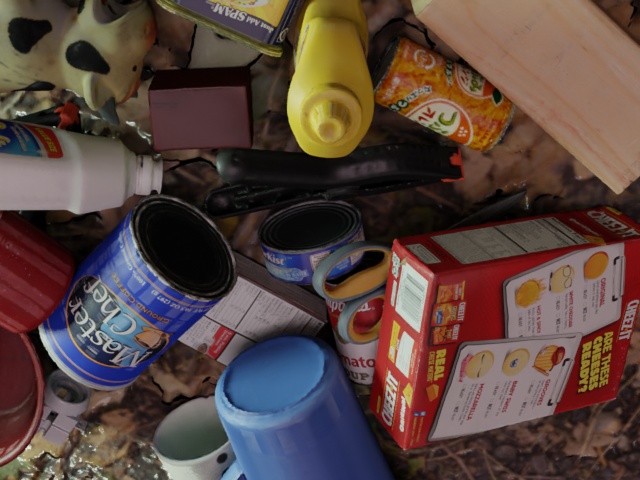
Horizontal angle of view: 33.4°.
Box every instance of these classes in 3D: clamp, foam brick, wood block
[{"bbox_3d":[-0.242,-0.038,0.882,0.172,0.039,0.120,-38,121,22],"label":"clamp"},{"bbox_3d":[0.010,-0.051,0.823,0.210,0.164,0.036,-7,83,-3],"label":"clamp"},{"bbox_3d":[-0.092,-0.103,0.836,0.078,0.051,0.053,-1,116,2],"label":"foam brick"},{"bbox_3d":[0.172,-0.142,0.787,0.206,0.091,0.090,38,111,-16],"label":"wood block"}]

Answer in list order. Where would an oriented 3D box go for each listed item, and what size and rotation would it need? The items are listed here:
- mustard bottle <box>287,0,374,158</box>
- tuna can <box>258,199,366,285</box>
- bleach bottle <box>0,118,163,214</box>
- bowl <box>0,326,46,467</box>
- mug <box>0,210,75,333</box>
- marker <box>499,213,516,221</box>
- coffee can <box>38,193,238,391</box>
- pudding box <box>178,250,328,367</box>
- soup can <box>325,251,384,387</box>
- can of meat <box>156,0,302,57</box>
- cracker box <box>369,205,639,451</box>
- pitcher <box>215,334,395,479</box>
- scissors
[{"bbox_3d":[0.007,-0.112,0.749,0.058,0.191,0.096,5,117,-2],"label":"mustard bottle"},{"bbox_3d":[-0.006,0.001,0.868,0.086,0.086,0.034,-9,118,6],"label":"tuna can"},{"bbox_3d":[-0.246,-0.060,0.804,0.250,0.102,0.068,3,117,-14],"label":"bleach bottle"},{"bbox_3d":[-0.302,0.118,0.937,0.162,0.055,0.162,2,99,14],"label":"bowl"},{"bbox_3d":[-0.259,0.028,0.851,0.117,0.093,0.081,-37,126,20],"label":"mug"},{"bbox_3d":[0.163,0.033,0.917,0.020,0.020,0.121,-3,117,3],"label":"marker"},{"bbox_3d":[-0.150,0.044,0.872,0.102,0.102,0.140,38,122,-17],"label":"coffee can"},{"bbox_3d":[-0.061,0.069,0.932,0.113,0.039,0.090,29,113,-16],"label":"pudding box"},{"bbox_3d":[0.042,0.065,0.909,0.068,0.068,0.102,-10,116,6],"label":"soup can"},{"bbox_3d":[-0.058,-0.196,0.785,0.102,0.057,0.084,22,113,-11],"label":"can of meat"},{"bbox_3d":[0.153,0.067,0.863,0.213,0.072,0.164,-9,121,-25],"label":"cracker box"},{"bbox_3d":[-0.013,0.206,0.924,0.145,0.149,0.243,3,131,31],"label":"pitcher"},{"bbox_3d":[0.086,0.024,0.866,0.201,0.016,0.096,-14,116,-24],"label":"scissors"}]
